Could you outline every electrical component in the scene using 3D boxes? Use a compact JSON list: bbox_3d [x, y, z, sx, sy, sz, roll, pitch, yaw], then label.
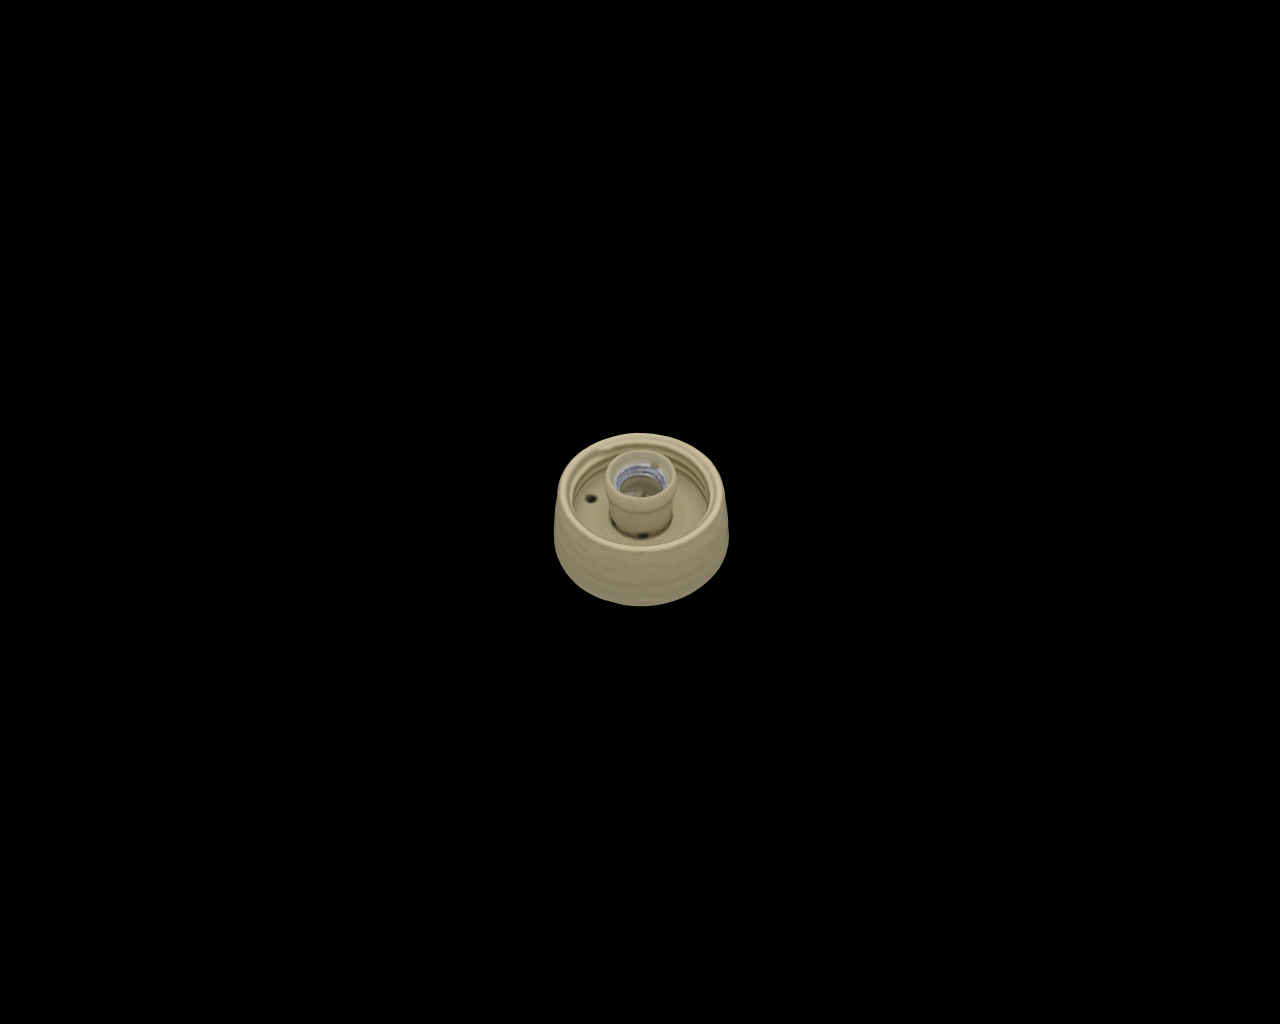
[{"bbox_3d":[0.001,-0.003,0.650,0.108,0.108,0.060,0,-42,0],"label":"electrical component"}]
